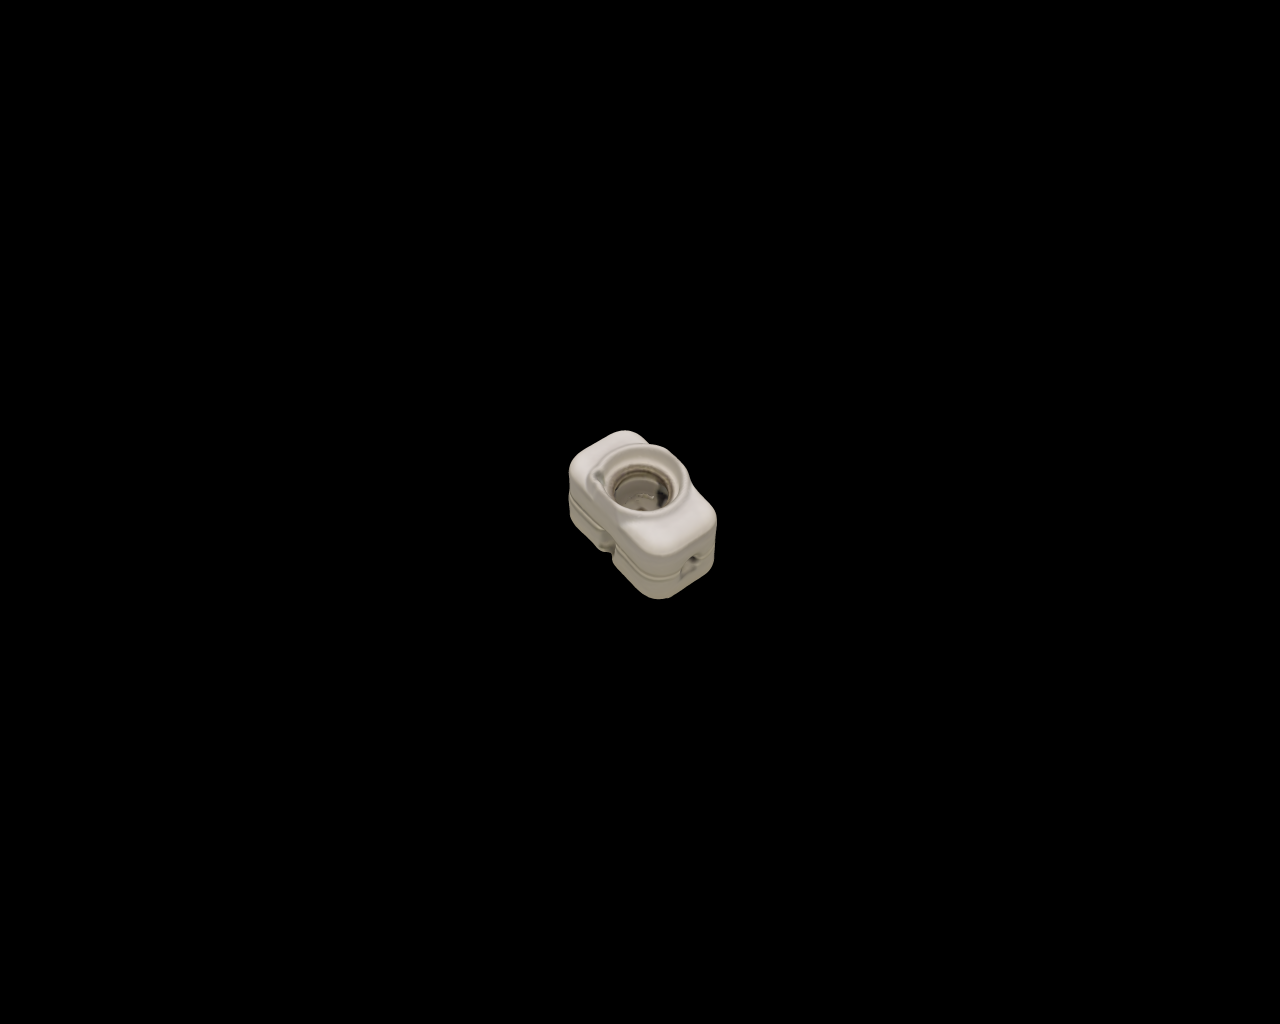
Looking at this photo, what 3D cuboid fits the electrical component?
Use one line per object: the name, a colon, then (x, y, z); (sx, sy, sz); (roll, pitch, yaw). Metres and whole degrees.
electrical component: (0.001, -0.003, 0.650); (0.054, 0.095, 0.059); (-32, -32, -22)
